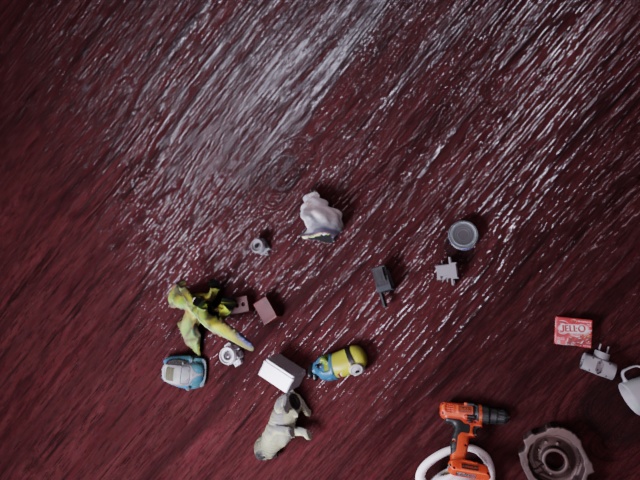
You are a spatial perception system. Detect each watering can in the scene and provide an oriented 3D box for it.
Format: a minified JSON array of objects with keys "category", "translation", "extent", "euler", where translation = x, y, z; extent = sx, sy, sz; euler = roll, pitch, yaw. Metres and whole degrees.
[{"category":"watering can","translation":[0.324,0.697,1.364],"extent":[0.348,0.102,0.227],"euler":[-29,72,-5]}]

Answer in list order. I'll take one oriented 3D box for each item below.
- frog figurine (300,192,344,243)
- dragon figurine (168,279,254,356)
[{"category":"frog figurine","translation":[0.005,-0.081,1.603],"extent":[0.137,0.121,0.162],"euler":[2,72,-14]},{"category":"dragon figurine","translation":[-0.374,0.272,1.665],"extent":[0.416,0.123,0.237],"euler":[46,129,26]}]
